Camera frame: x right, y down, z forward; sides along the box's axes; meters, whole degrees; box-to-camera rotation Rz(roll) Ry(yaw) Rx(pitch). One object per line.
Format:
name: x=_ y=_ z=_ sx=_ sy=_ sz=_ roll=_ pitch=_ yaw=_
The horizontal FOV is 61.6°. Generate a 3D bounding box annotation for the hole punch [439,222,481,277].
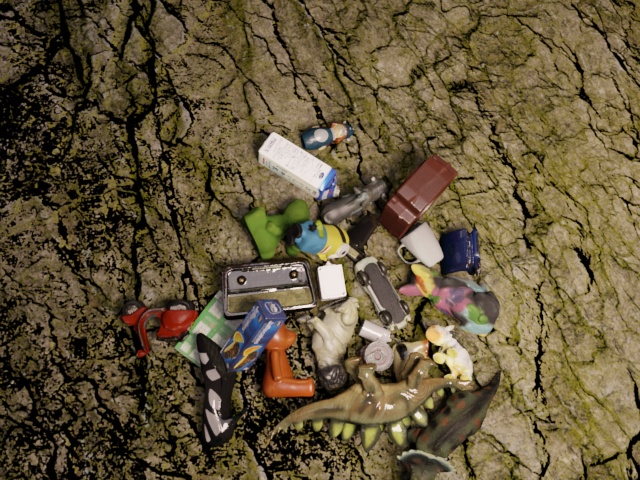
hole punch: x=0.365 y=0.032 z=1.399 sx=0.092 sy=0.115 sz=0.142 roll=3 pitch=75 yaw=3

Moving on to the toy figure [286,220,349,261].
toy figure: x=0.000 y=-0.006 z=1.324 sx=0.180 sy=0.082 sz=0.089 roll=17 pitch=70 yaw=-39

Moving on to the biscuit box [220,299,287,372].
biscuit box: x=-0.154 y=0.220 z=1.233 sx=0.063 sy=0.202 sz=0.059 roll=7 pitch=40 yaw=-40

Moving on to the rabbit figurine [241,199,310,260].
rabbit figurine: x=-0.094 y=-0.035 z=1.362 sx=0.170 sy=0.121 sz=0.159 roll=-28 pitch=86 yaw=-13

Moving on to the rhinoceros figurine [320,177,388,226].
rhinoceros figurine: x=0.087 y=-0.101 z=1.404 sx=0.190 sy=0.112 sz=0.073 roll=-27 pitch=78 yaw=-4

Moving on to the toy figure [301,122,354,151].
toy figure: x=0.025 y=-0.286 z=1.475 sx=0.154 sy=0.058 sz=0.064 roll=-18 pitch=117 yaw=-12

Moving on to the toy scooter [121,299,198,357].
toy scooter: x=-0.386 y=0.212 z=1.292 sx=0.184 sy=0.075 sz=0.135 roll=-1 pitch=75 yaw=-3

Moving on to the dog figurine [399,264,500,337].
dog figurine: x=0.314 y=0.139 z=1.336 sx=0.219 sy=0.192 sz=0.108 roll=20 pitch=108 yaw=-9

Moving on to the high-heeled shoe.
high-heeled shoe: x=-0.265 y=0.356 z=1.276 sx=0.145 sy=0.086 sz=0.249 roll=-38 pitch=71 yaw=14

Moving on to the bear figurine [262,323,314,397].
bear figurine: x=-0.084 y=0.275 z=1.287 sx=0.132 sy=0.120 sz=0.196 roll=3 pitch=70 yaw=-9

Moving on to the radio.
radio: x=-0.129 y=0.120 z=1.334 sx=0.230 sy=0.073 sz=0.131 roll=-5 pitch=74 yaw=-12

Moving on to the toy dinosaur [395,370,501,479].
toy dinosaur: x=0.310 y=0.430 z=1.246 sx=0.131 sy=0.192 sz=0.405 roll=45 pitch=77 yaw=4

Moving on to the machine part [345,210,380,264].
machine part: x=0.105 y=-0.010 z=1.397 sx=0.084 sy=0.039 sz=0.138 roll=36 pitch=106 yaw=10

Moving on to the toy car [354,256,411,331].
toy car: x=0.160 y=0.136 z=1.378 sx=0.073 sy=0.056 sz=0.201 roll=-27 pitch=81 yaw=-18

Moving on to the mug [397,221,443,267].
mug: x=0.264 y=0.024 z=1.407 sx=0.109 sy=0.081 sz=0.107 roll=-39 pitch=87 yaw=-3

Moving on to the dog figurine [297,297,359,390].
dog figurine: x=0.050 y=0.253 z=1.324 sx=0.172 sy=0.121 sz=0.190 roll=-24 pitch=93 yaw=-8

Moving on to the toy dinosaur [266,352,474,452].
toy dinosaur: x=0.112 y=0.363 z=1.198 sx=0.472 sy=0.105 sz=0.198 roll=-5 pitch=90 yaw=-3

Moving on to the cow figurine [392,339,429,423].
cow figurine: x=0.211 y=0.345 z=1.308 sx=0.127 sy=0.085 sz=0.195 roll=-5 pitch=67 yaw=11

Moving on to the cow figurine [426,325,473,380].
cow figurine: x=0.322 y=0.265 z=1.323 sx=0.167 sy=0.068 sz=0.098 roll=61 pitch=34 yaw=-13

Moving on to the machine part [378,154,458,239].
machine part: x=0.245 y=-0.111 z=1.375 sx=0.087 sy=0.201 sz=0.201 roll=41 pitch=76 yaw=8
